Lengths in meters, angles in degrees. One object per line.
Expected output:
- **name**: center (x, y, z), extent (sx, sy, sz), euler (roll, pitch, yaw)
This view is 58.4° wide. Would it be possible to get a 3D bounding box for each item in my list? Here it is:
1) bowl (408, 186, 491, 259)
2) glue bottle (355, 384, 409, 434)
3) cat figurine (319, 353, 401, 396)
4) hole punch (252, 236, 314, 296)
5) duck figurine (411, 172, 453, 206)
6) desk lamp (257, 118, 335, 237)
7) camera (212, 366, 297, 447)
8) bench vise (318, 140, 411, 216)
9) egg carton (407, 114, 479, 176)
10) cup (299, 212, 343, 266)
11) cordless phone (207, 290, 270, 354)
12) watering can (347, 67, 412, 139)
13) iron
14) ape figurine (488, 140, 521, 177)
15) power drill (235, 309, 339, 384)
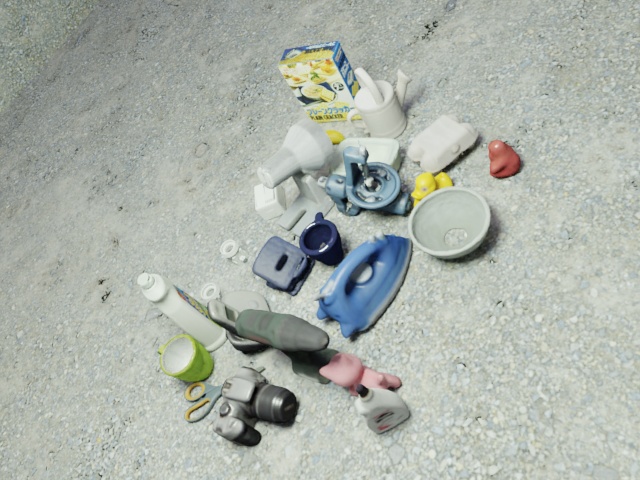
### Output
- **bowl**: center (0.270, -0.023, 1.169), extent (0.167, 0.075, 0.167), euler (-14, 53, 19)
- **glue bottle**: center (0.095, 0.282, 0.983), extent (0.078, 0.174, 0.037), euler (-34, 49, 3)
- **cat figurine**: center (0.070, 0.249, 1.057), extent (0.127, 0.118, 0.067), euler (9, 63, 33)
- **hole punch**: center (-0.082, 0.056, 1.291), extent (0.100, 0.091, 0.109), euler (16, 67, 35)
- **duck figurine**: center (0.238, -0.114, 1.241), extent (0.104, 0.086, 0.077), euler (-47, 49, -8)
- **desk lamp**: center (-0.045, -0.145, 1.330), extent (0.117, 0.214, 0.203), euler (28, 74, 39)
- **camera**: center (-0.126, 0.327, 1.119), extent (0.136, 0.101, 0.143), euler (4, 60, 30)
- **bench vise**: center (0.075, -0.124, 1.246), extent (0.207, 0.220, 0.121), euler (-9, 55, 23)
- **egg carton**: center (0.279, -0.217, 1.302), extent (0.150, 0.070, 0.107), euler (-41, 49, -3)
- **cup**: center (0.012, 0.005, 1.274), extent (0.091, 0.095, 0.117), euler (-15, 52, 19)
- **cordless phone**: center (-0.180, 0.150, 1.215), extent (0.094, 0.186, 0.147), euler (-31, 49, 6)
- **watering can**: center (0.140, -0.343, 1.382), extent (0.173, 0.195, 0.100), euler (-49, 50, -10)
- **iron**: center (0.087, 0.063, 1.162), extent (0.118, 0.142, 0.258), euler (29, 75, 39)
- **ape figurine**: center (0.379, -0.178, 1.206), extent (0.075, 0.092, 0.078), euler (26, 73, 38)
- **power drill**: center (-0.044, 0.199, 1.092), extent (0.228, 0.209, 0.076), euler (10, 64, 33)
